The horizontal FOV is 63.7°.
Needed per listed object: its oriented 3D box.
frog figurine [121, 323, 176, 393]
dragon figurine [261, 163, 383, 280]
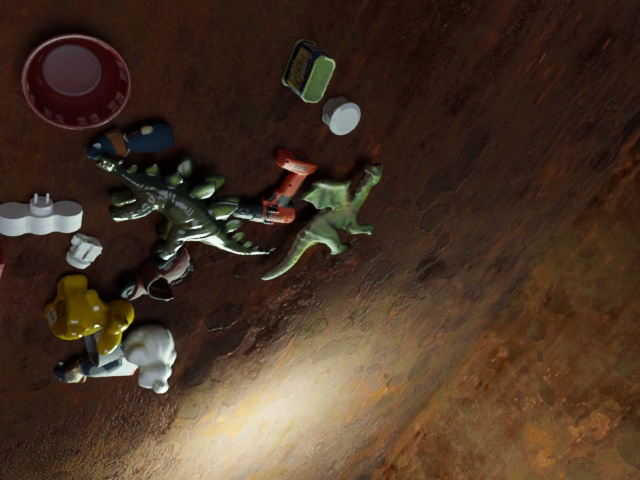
[{"bbox_3d":[-0.410,0.286,1.254,0.162,0.122,0.135,49,5,39],"label":"frog figurine"},{"bbox_3d":[0.004,-0.065,1.297,0.413,0.237,0.124,-33,49,-14],"label":"dragon figurine"}]
